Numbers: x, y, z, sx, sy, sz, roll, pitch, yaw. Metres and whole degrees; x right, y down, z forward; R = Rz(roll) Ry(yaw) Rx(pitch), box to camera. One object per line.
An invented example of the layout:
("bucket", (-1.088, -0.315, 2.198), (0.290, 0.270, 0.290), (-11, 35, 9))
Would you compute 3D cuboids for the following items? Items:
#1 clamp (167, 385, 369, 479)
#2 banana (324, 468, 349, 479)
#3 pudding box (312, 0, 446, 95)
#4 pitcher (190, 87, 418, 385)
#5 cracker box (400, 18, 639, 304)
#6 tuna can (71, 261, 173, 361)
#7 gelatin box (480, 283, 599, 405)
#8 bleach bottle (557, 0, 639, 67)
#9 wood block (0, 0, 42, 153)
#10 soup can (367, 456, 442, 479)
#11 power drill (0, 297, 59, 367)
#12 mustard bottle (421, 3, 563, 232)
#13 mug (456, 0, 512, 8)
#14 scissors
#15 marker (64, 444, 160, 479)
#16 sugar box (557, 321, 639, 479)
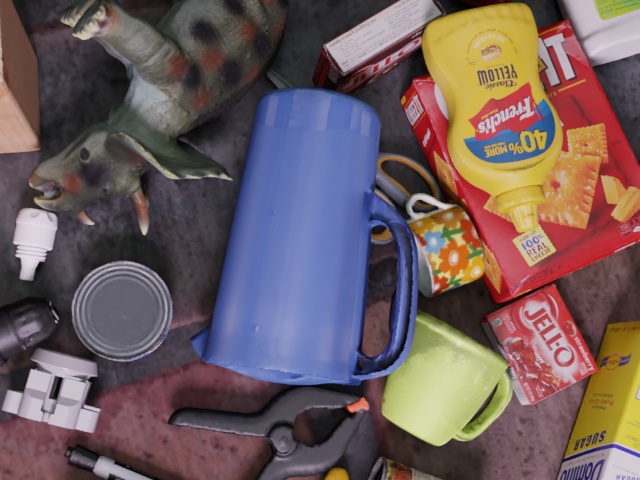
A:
("clamp", (-0.043, 0.168, 0.923), (0.171, 0.039, 0.120), (-32, 91, -14))
("banana", (-0.032, 0.283, 0.906), (0.197, 0.037, 0.069), (-42, 89, -11))
("pudding box", (0.051, -0.173, 0.961), (0.113, 0.090, 0.039), (-35, 86, -11))
("pitcher", (-0.006, 0.001, 0.900), (0.149, 0.145, 0.243), (13, 80, -26))
("cracker box", (0.193, -0.072, 0.971), (0.164, 0.072, 0.214), (-23, 84, -10))
("tuna can", (-0.171, 0.063, 0.926), (0.086, 0.034, 0.086), (1, 81, -7))
("gelatin box", (0.198, 0.094, 0.966), (0.073, 0.030, 0.089), (-25, 85, -11))
("bleach bottle", (0.250, -0.296, 1.019), (0.102, 0.068, 0.251), (-17, 81, -10))
("wood block", (-0.284, -0.136, 0.857), (0.090, 0.206, 0.091), (-3, 82, -7))
("soup can", (0.090, 0.234, 0.913), (0.102, 0.068, 0.068), (20, 79, -4))
("power drill", (-0.334, 0.036, 0.895), (0.184, 0.057, 0.188), (-25, 84, -6))
("mustard bottle", (0.153, -0.100, 0.906), (0.096, 0.058, 0.191), (-12, 82, -6))
("mug", (0.145, -0.254, 0.976), (0.081, 0.117, 0.093), (23, 113, 2))
("scissors", (0.014, -0.071, 0.978), (0.201, 0.016, 0.096), (30, 79, -1))
("marker", (-0.161, 0.204, 0.912), (0.121, 0.020, 0.020), (24, 79, -2))
("sugar box", (0.260, 0.159, 0.931), (0.048, 0.093, 0.176), (25, 78, -6))
